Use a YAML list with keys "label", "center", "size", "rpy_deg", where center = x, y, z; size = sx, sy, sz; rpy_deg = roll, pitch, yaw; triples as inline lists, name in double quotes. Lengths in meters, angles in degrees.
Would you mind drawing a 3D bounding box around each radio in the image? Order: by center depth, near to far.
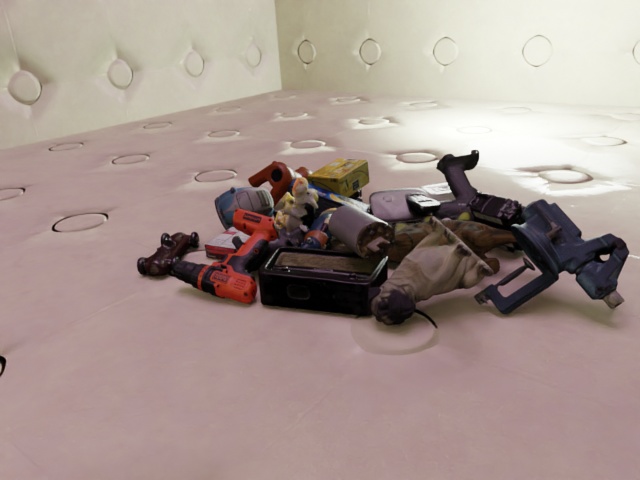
- label: "radio"
  center: [0.005, 0.074, 1.007]
  size: [0.230, 0.073, 0.131]
  rpy_deg: [3, 22, 18]

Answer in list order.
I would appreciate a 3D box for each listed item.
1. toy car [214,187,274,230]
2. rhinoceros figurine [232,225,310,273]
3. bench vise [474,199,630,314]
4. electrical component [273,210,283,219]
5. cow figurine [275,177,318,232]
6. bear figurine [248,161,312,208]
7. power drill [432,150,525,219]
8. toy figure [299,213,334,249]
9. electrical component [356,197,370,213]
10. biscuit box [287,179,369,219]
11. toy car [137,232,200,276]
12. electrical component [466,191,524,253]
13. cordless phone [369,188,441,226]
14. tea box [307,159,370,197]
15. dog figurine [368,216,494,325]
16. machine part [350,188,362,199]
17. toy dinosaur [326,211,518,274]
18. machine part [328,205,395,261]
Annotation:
- label: "toy car"
  center: [-0.171, -0.085, 1.337]
  size: [0.161, 0.109, 0.103]
  rpy_deg: [-15, -5, -41]
- label: "rhinoceros figurine"
  center: [-0.101, 0.012, 1.170]
  size: [0.190, 0.073, 0.112]
  rpy_deg: [-23, 28, -37]
- label: "bench vise"
  center: [0.384, 0.055, 0.917]
  size: [0.240, 0.224, 0.128]
  rpy_deg: [-36, -15, 7]
- label: "electrical component"
  center: [-0.051, -0.054, 1.352]
  size: [0.119, 0.047, 0.075]
  rpy_deg: [-12, 25, -16]
- label: "cow figurine"
  center: [-0.042, -0.067, 1.230]
  size: [0.098, 0.167, 0.068]
  rpy_deg: [17, 46, -14]
- label: "bear figurine"
  center: [-0.093, -0.161, 1.553]
  size: [0.132, 0.120, 0.195]
  rpy_deg: [-40, -16, 17]
- label: "power drill"
  center: [0.381, -0.118, 1.316]
  size: [0.232, 0.086, 0.207]
  rpy_deg: [-8, 64, 1]
- label: "toy figure"
  center: [-0.003, -0.005, 1.150]
  size: [0.058, 0.064, 0.154]
  rpy_deg: [9, 34, 15]
- label: "electrical component"
  center: [0.131, -0.080, 1.386]
  size: [0.078, 0.045, 0.102]
  rpy_deg: [-15, 26, -22]
- label: "biscuit box"
  center: [0.015, -0.083, 1.308]
  size: [0.203, 0.062, 0.059]
  rpy_deg: [20, 25, 0]
- label: "toy car"
  center: [-0.337, 0.023, 1.210]
  size: [0.089, 0.053, 0.202]
  rpy_deg: [-4, 24, 8]
- label: "electrical component"
  center: [0.386, -0.034, 1.142]
  size: [0.058, 0.134, 0.115]
  rpy_deg: [-48, 40, -12]
- label: "cordless phone"
  center: [0.197, -0.072, 1.246]
  size: [0.147, 0.088, 0.184]
  rpy_deg: [-5, 7, -4]
- label: "tea box"
  center: [0.051, -0.159, 1.410]
  size: [0.098, 0.068, 0.169]
  rpy_deg: [9, 28, 32]
- label: "dog figurine"
  center: [0.187, 0.077, 0.934]
  size: [0.172, 0.190, 0.121]
  rpy_deg: [33, 15, -35]
- label: "machine part"
  center: [0.025, -0.111, 1.464]
  size: [0.179, 0.056, 0.179]
  rpy_deg: [-4, 23, 2]
- label: "toy dinosaur"
  center: [0.210, 0.011, 1.102]
  size: [0.472, 0.105, 0.198]
  rpy_deg: [-2, 15, 17]
- label: "machine part"
  center: [0.077, -0.017, 1.034]
  size: [0.079, 0.079, 0.243]
  rpy_deg: [-10, 16, -14]
